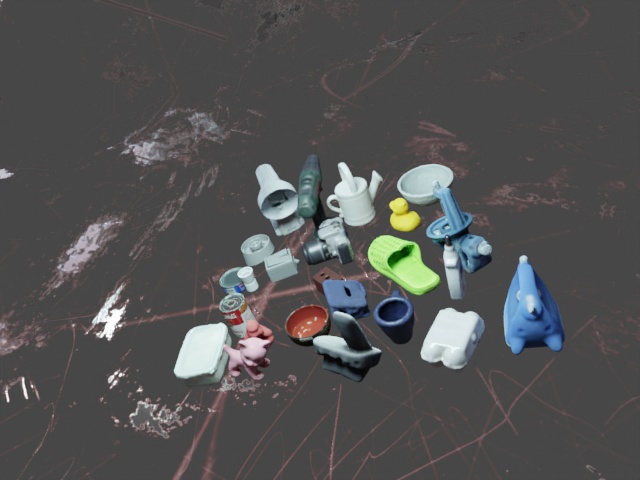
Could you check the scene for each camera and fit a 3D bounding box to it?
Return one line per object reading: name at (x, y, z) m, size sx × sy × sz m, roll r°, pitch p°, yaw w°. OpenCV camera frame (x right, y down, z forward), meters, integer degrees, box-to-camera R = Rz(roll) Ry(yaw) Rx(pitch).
camera at (0.015, 0.006, 1.625) m, size 0.137 × 0.101 × 0.143 m, roll -20°, pitch 35°, yaw 2°

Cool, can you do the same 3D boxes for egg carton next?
egg carton at (0.288, 0.214, 1.235) m, size 0.107 × 0.069 × 0.150 m, roll 7°, pitch 43°, yaw 33°

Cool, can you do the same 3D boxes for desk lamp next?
desk lamp at (-0.131, -0.119, 1.767) m, size 0.118 × 0.214 × 0.202 m, roll -24°, pitch 35°, yaw -5°

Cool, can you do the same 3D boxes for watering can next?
watering can at (0.102, -0.149, 1.707) m, size 0.173 × 0.194 × 0.100 m, roll -36°, pitch 38°, yaw -20°

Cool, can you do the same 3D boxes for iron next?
iron at (0.445, 0.116, 1.224) m, size 0.118 × 0.142 × 0.258 m, roll -8°, pitch 37°, yaw 17°

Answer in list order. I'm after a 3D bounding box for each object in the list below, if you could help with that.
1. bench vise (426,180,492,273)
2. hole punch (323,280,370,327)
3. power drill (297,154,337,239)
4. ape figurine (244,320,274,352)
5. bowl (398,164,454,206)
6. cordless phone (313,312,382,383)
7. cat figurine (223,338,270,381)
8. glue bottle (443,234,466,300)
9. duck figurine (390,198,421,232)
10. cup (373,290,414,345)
bench vise at (0.348, -0.041, 1.415) m, size 0.206 × 0.220 × 0.122 m, roll 19°, pitch 51°, yaw 42°
hole punch at (0.065, 0.142, 1.425) m, size 0.101 × 0.091 × 0.108 m, roll -20°, pitch 35°, yaw 1°
power drill at (-0.011, -0.115, 1.706) m, size 0.075 × 0.209 × 0.229 m, roll -9°, pitch 37°, yaw 16°
ape figurine at (-0.157, 0.236, 1.413) m, size 0.078 × 0.092 × 0.076 m, roll -21°, pitch 35°, yaw 0°
bowl at (0.319, -0.151, 1.704) m, size 0.167 × 0.075 × 0.167 m, roll -14°, pitch 36°, yaw 10°
cordless phone at (0.046, 0.212, 1.260) m, size 0.147 × 0.185 × 0.094 m, roll 8°, pitch 44°, yaw 34°
cat figurine at (-0.172, 0.269, 1.353) m, size 0.127 × 0.118 × 0.067 m, roll 0°, pitch 40°, yaw 27°
glue bottle at (0.312, 0.057, 1.343) m, size 0.037 × 0.173 × 0.078 m, roll -7°, pitch 37°, yaw 19°
duck figurine at (0.238, -0.078, 1.637) m, size 0.078 × 0.086 × 0.104 m, roll -35°, pitch 37°, yaw -19°
cup at (0.178, 0.182, 1.312) m, size 0.091 × 0.095 × 0.118 m, roll -8°, pitch 37°, yaw 18°
